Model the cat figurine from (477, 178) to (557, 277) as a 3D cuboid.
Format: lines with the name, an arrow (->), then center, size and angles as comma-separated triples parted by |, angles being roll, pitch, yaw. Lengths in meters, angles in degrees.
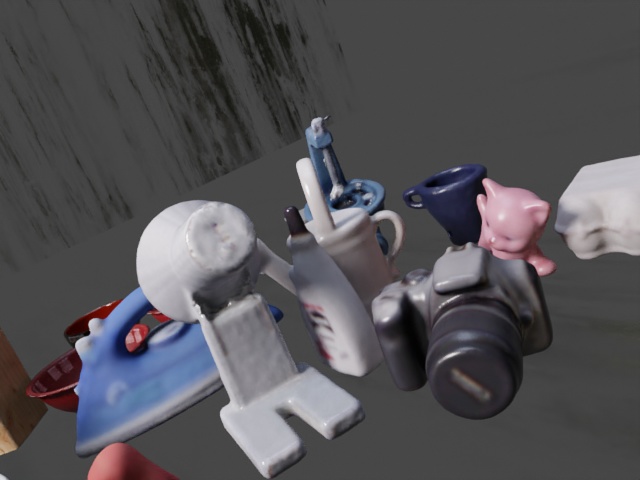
cat figurine -> 0.196, -0.016, 0.600 | 0.067, 0.118, 0.127 | -22, 15, 0

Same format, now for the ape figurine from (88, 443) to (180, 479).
ape figurine -> -0.133, 0.187, 0.407 | 0.077, 0.092, 0.076 | -6, 22, 46

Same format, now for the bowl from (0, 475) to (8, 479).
bowl -> -0.292, 0.258, 0.417 | 0.167, 0.075, 0.167 | -20, 15, 6

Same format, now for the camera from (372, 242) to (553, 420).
camera -> 0.105, 0.071, 0.457 | 0.143, 0.101, 0.137 | -15, 16, 23

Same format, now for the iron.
iron -> -0.177, 0.109, 0.640 | 0.259, 0.141, 0.118 | -31, 18, -30

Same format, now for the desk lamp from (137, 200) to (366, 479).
desk lamp -> -0.075, 0.064, 0.516 | 0.118, 0.214, 0.202 | -28, 16, -22

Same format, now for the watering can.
watering can -> 0.006, 0.003, 0.652 | 0.173, 0.194, 0.100 | -27, 16, -17

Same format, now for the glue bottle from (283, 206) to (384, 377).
glue bottle -> 0.002, 0.047, 0.546 | 0.037, 0.173, 0.077 | -33, 19, -34

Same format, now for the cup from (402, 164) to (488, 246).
cup -> 0.172, -0.039, 0.755 | 0.117, 0.095, 0.092 | -12, 18, 32

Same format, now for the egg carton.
egg carton -> 0.316, -0.038, 0.603 | 0.107, 0.069, 0.151 | -9, 20, 41

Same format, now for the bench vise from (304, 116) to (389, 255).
bench vise -> 0.011, -0.071, 0.852 | 0.122, 0.220, 0.206 | -29, 17, -25
